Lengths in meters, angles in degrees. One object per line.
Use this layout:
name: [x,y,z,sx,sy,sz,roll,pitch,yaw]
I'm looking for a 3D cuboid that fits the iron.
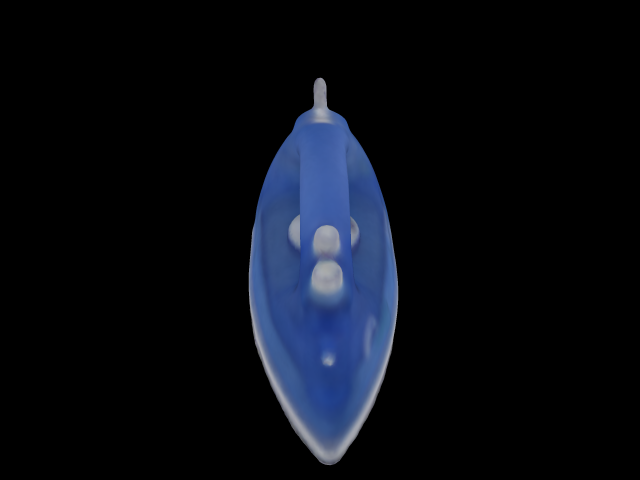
iron: [0.004,0.001,0.400,0.118,0.141,0.258,-2,40,-2]
